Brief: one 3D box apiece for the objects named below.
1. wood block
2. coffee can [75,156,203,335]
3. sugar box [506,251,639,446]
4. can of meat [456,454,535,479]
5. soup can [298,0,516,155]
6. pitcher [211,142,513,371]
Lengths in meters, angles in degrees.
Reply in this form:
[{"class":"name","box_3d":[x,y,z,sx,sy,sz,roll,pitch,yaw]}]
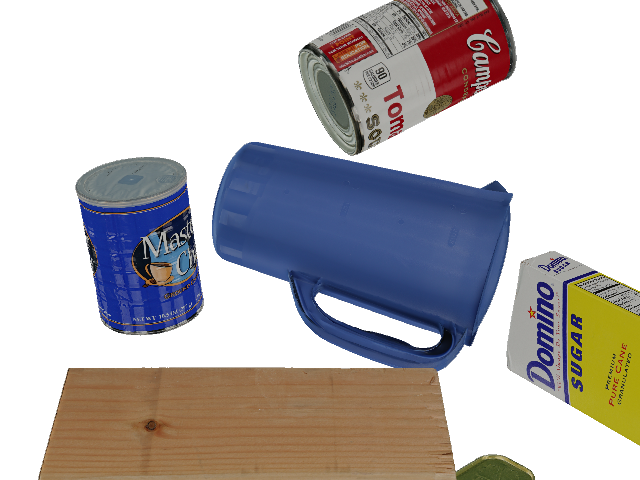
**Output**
[{"class":"wood block","box_3d":[-0.037,0.129,0.582,0.206,0.090,0.091,1,33,-1]},{"class":"coffee can","box_3d":[-0.170,0.004,1.017,0.103,0.140,0.103,-4,27,2]},{"class":"sugar box","box_3d":[0.210,0.083,0.741,0.048,0.093,0.176,-16,30,-38]},{"class":"can of meat","box_3d":[0.131,0.241,0.889,0.101,0.084,0.058,-21,28,-35]},{"class":"soup can","box_3d":[0.047,-0.099,0.593,0.102,0.068,0.068,-28,6,-11]},{"class":"pitcher","box_3d":[0.032,0.004,0.906,0.243,0.145,0.149,15,19,12]}]
